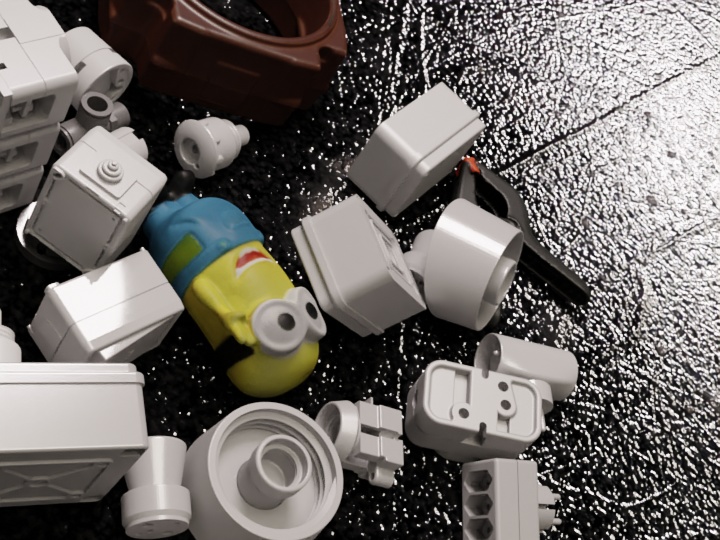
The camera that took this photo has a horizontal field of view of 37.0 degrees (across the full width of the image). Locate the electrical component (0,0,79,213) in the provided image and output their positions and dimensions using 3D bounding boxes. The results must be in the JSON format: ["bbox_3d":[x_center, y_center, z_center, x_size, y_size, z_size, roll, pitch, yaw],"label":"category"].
[{"bbox_3d":[-0.250,-0.112,0.729,0.062,0.150,0.089,-26,75,-39],"label":"electrical component"}]

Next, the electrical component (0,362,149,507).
[{"bbox_3d":[-0.195,0.101,0.646,0.109,0.108,0.056,3,61,-30],"label":"electrical component"}]

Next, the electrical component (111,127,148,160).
[{"bbox_3d":[-0.191,-0.085,0.824,0.040,0.040,0.046,44,41,2],"label":"electrical component"}]

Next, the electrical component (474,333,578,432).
[{"bbox_3d":[0.140,0.097,0.897,0.077,0.044,0.079,14,53,-23],"label":"electrical component"}]

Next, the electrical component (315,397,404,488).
[{"bbox_3d":[-0.002,0.123,0.792,0.055,0.048,0.066,20,51,-29],"label":"electrical component"}]

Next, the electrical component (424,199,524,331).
[{"bbox_3d":[0.092,-0.002,0.887,0.064,0.099,0.099,25,45,18],"label":"electrical component"}]

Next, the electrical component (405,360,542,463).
[{"bbox_3d":[0.086,0.113,0.836,0.095,0.059,0.053,13,56,-10],"label":"electrical component"}]

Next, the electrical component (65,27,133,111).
[{"bbox_3d":[-0.216,-0.157,0.847,0.047,0.055,0.055,45,47,8],"label":"electrical component"}]

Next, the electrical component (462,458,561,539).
[{"bbox_3d":[0.122,0.180,0.817,0.077,0.047,0.065,9,72,-27],"label":"electrical component"}]

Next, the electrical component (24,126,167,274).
[{"bbox_3d":[-0.177,-0.051,0.737,0.062,0.096,0.061,37,46,-5],"label":"electrical component"}]

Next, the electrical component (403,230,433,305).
[{"bbox_3d":[0.055,-0.001,0.911,0.045,0.045,0.055,41,48,-1],"label":"electrical component"}]

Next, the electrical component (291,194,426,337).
[{"bbox_3d":[0.000,0.000,0.832,0.078,0.057,0.113,67,10,21],"label":"electrical component"}]

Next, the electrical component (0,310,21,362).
[{"bbox_3d":[-0.241,0.053,0.695,0.043,0.043,0.062,7,55,-28],"label":"electrical component"}]

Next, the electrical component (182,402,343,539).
[{"bbox_3d":[-0.063,0.142,0.731,0.108,0.060,0.108,16,53,-22],"label":"electrical component"}]

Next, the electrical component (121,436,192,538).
[{"bbox_3d":[-0.133,0.141,0.699,0.045,0.045,0.055,7,57,-28],"label":"electrical component"}]

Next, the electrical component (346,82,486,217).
[{"bbox_3d":[0.051,-0.107,0.959,0.057,0.078,0.113,44,48,6],"label":"electrical component"}]

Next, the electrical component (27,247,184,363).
[{"bbox_3d":[-0.167,0.034,0.740,0.096,0.061,0.061,-27,76,-40],"label":"electrical component"}]

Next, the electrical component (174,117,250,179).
[{"bbox_3d":[-0.117,-0.104,0.878,0.048,0.048,0.062,52,41,9],"label":"electrical component"}]
